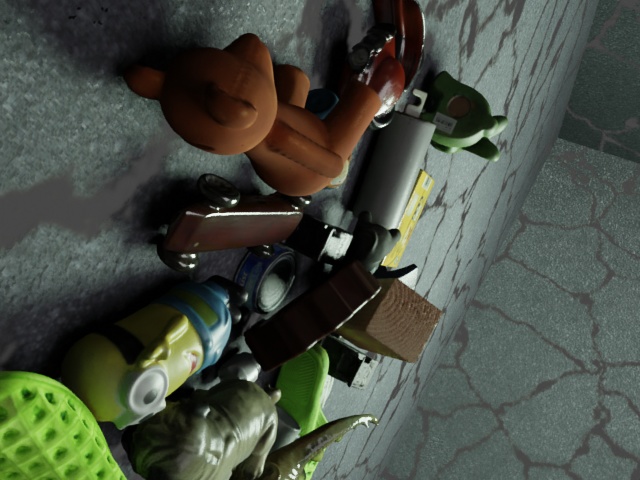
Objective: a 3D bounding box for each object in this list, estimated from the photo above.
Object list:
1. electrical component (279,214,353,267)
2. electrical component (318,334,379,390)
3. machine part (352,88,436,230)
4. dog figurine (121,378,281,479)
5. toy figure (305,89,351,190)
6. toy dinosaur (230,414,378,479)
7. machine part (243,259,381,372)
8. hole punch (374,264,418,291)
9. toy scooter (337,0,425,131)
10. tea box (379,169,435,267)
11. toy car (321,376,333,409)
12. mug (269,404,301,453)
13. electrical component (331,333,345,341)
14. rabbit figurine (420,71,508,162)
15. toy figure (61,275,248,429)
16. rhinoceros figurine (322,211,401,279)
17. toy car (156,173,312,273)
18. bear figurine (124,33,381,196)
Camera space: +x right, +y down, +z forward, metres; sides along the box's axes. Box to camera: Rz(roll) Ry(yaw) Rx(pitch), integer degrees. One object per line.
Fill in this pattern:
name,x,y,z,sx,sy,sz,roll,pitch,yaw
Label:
electrical component,-0.001,-0.002,0.686,0.047,0.075,0.119,-65,160,2
electrical component,0.033,0.200,0.904,0.058,0.115,0.134,-60,155,-6
machine part,0.110,-0.105,0.811,0.079,0.079,0.243,-9,121,-62
dog figurine,-0.102,0.185,0.542,0.172,0.121,0.190,-50,167,-32
toy figure,0.005,-0.103,0.622,0.064,0.058,0.154,-20,148,-4
toy dinosaur,-0.098,0.340,0.687,0.471,0.105,0.198,-30,134,-24
machine part,-0.010,0.089,0.668,0.179,0.056,0.179,-35,178,-2
hole punch,0.120,0.090,1.017,0.116,0.092,0.142,-42,152,-34
toy scooter,0.077,-0.223,0.628,0.184,0.075,0.135,-54,155,-31
tea box,0.123,-0.043,0.910,0.169,0.068,0.098,-65,156,4
toy car,-0.039,0.316,0.941,0.201,0.056,0.073,-64,157,-2
mug,-0.083,0.300,0.786,0.107,0.109,0.081,-51,-163,-5
electrical component,0.038,0.166,0.999,0.094,0.021,0.063,1,112,-65
rabbit figurine,0.244,-0.202,0.938,0.170,0.159,0.121,34,71,-82
toy figure,-0.140,0.091,0.478,0.180,0.089,0.082,-46,138,-55
rhinoceros figurine,0.048,0.047,0.790,0.190,0.073,0.112,-57,-174,36
toy car,-0.080,-0.021,0.524,0.089,0.053,0.202,-51,161,21
bear figurine,-0.045,-0.113,0.433,0.132,0.120,0.195,-66,152,-6
